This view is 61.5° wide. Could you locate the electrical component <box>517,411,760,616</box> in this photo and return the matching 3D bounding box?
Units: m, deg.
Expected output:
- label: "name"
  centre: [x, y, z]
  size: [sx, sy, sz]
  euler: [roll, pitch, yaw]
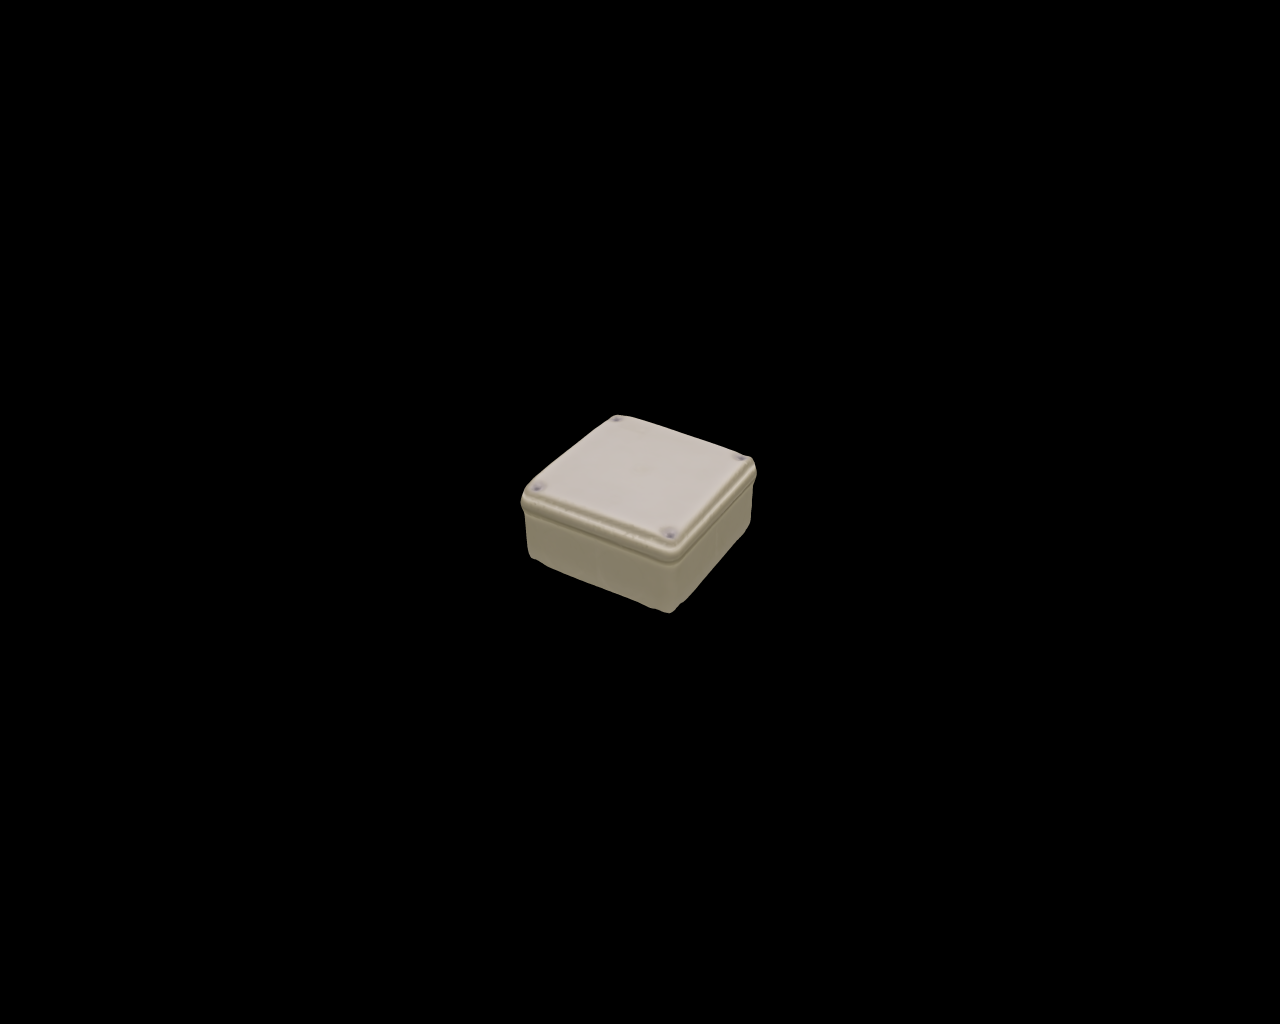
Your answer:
- label: "electrical component"
  centre: [0.001, -0.003, 0.650]
  size: [0.109, 0.056, 0.109]
  euler: [20, 41, 25]
